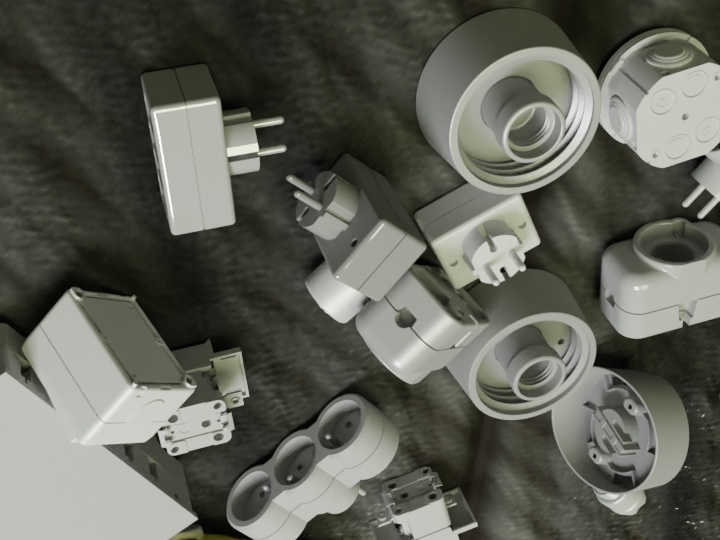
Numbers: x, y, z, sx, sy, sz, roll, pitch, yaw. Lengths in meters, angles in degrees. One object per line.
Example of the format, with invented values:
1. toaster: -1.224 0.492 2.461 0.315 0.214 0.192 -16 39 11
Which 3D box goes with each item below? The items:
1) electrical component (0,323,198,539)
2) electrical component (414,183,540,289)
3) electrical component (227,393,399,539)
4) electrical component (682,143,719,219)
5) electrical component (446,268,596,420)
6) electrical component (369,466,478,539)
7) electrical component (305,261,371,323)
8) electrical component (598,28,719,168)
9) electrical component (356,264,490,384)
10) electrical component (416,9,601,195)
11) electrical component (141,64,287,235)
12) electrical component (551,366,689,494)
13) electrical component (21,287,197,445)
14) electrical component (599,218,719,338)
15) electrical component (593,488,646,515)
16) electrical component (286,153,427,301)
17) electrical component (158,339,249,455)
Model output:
1. electrical component: -0.209 0.128 0.708 0.105 0.060 0.186 -35 129 7
2. electrical component: 0.083 -0.017 0.699 0.066 0.076 0.047 -29 129 2
3. electrical component: -0.025 0.157 0.802 0.138 0.052 0.074 -40 128 11
4. electrical component: 0.258 -0.069 0.746 0.077 0.044 0.079 29 111 -33
5. electrical component: 0.118 0.060 0.778 0.108 0.060 0.108 -10 127 -13
6. electrical component: 0.048 0.196 0.863 0.081 0.042 0.063 -20 127 -6
7. electrical component: 0.000 0.000 0.705 0.078 0.040 0.040 -42 127 11
8. electrical component: 0.196 -0.109 0.690 0.080 0.051 0.080 -10 127 -13
9. electrical component: 0.040 0.036 0.714 0.059 0.053 0.095 -45 164 14
10. electrical component: 0.095 -0.097 0.656 0.108 0.060 0.108 -10 127 -13
11. electrical component: -0.080 -0.072 0.619 0.076 0.047 0.083 -11 127 -12
12. electrical component: 0.203 0.123 0.834 0.064 0.099 0.099 1 124 -28
13. electrical component: -0.159 0.057 0.659 0.061 0.096 0.062 -47 155 16
14. electrical component: 0.225 0.003 0.780 0.095 0.053 0.059 -14 128 -10
15. electrical component: 0.216 0.185 0.921 0.061 0.035 0.035 33 108 -32
16. electrical component: -0.013 -0.035 0.648 0.076 0.083 0.047 29 111 -34
17. electrical component: -0.113 0.085 0.711 0.081 0.063 0.042 -14 127 -10
